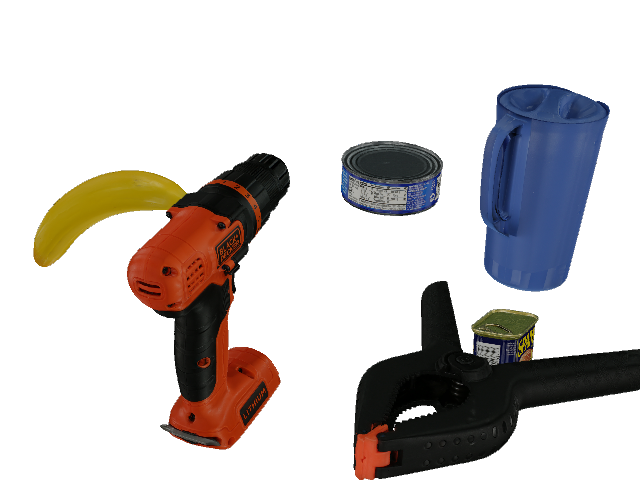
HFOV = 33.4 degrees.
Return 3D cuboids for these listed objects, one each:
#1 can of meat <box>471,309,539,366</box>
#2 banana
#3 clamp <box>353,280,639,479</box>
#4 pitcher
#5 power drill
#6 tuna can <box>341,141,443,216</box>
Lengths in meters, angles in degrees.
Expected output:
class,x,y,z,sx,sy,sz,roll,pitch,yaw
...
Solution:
class,x,y,z,sx,sy,sz,roll,pitch,yaw
can of meat,0.204,0.130,1.193,0.058,0.084,0.102,8,13,24
banana,-0.197,-0.024,0.966,0.198,0.069,0.037,-14,17,28
clamp,0.080,0.082,0.649,0.209,0.036,0.165,-20,31,-41
pitcher,0.263,-0.060,1.319,0.149,0.243,0.145,4,27,1
power drill,-0.071,0.045,0.796,0.057,0.188,0.184,11,33,25
tuna can,0.060,-0.053,0.907,0.086,0.034,0.086,2,27,-1
